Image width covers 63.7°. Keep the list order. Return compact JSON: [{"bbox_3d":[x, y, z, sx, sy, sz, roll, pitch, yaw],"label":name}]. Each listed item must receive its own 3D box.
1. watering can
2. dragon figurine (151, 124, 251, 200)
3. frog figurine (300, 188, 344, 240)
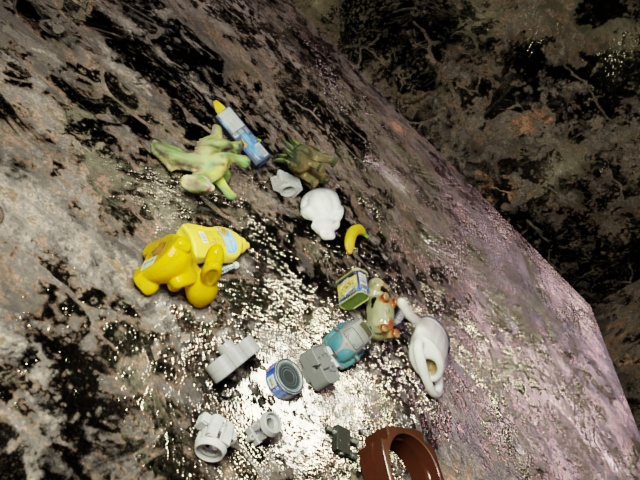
[{"bbox_3d":[0.313,0.294,1.540,0.227,0.103,0.345,-41,114,-64],"label":"watering can"},{"bbox_3d":[-0.329,-0.234,1.377,0.242,0.120,0.419,14,30,-36],"label":"dragon figurine"},{"bbox_3d":[0.005,-0.081,1.616,0.137,0.120,0.163,8,50,-4],"label":"frog figurine"}]
